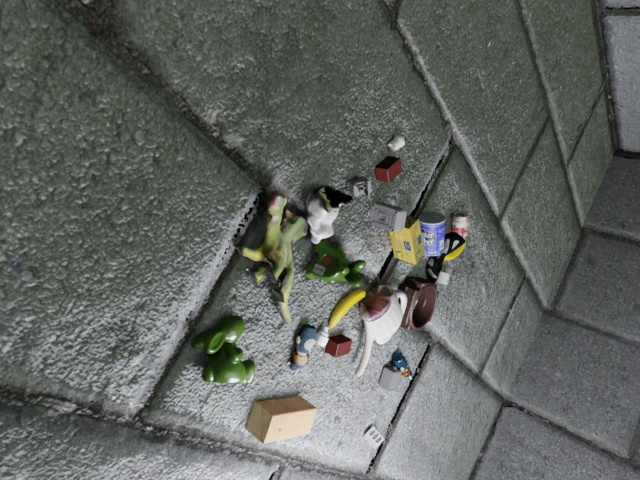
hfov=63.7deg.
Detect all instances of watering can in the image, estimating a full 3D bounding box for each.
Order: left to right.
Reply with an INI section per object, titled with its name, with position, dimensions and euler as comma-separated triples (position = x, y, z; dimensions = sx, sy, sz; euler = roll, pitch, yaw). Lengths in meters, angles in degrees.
[watering can]
position = 0.205, 0.306, 1.845
dimensions = 0.353, 0.104, 0.220
euler = -51, 135, -22

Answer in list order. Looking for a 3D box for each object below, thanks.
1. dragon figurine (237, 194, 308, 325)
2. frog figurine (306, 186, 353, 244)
[dragon figurine]
position = -0.091, 0.035, 1.424
dimensions = 0.247, 0.123, 0.401
euler = -55, 147, -30
[frog figurine]
position = 0.005, -0.075, 1.494
dimensions = 0.156, 0.122, 0.140
euler = -54, -178, 40
